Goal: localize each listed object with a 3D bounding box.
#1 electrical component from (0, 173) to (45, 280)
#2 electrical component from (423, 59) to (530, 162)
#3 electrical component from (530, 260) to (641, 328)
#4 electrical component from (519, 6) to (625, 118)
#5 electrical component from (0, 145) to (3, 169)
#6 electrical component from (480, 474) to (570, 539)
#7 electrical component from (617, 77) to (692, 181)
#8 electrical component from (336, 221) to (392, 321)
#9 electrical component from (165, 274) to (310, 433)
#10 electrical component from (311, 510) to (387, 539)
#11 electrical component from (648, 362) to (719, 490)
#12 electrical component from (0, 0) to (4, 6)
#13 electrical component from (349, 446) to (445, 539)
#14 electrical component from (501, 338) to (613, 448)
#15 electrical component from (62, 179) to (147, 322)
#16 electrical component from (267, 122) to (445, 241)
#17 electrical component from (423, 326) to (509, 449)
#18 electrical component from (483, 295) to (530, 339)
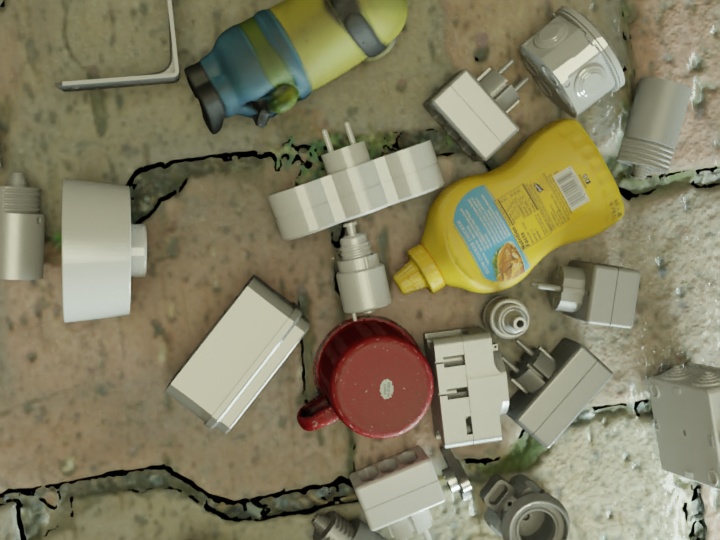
[{"bbox_3d":[-0.266,-0.034,0.831,0.043,0.043,0.081,3,94,-8],"label":"electrical component"},{"bbox_3d":[0.103,-0.137,0.868,0.077,0.047,0.065,-43,98,-1],"label":"electrical component"},{"bbox_3d":[0.179,0.017,0.881,0.077,0.066,0.047,7,93,-8],"label":"electrical component"},{"bbox_3d":[0.169,-0.166,0.860,0.051,0.080,0.080,-39,98,2],"label":"electrical component"},{"bbox_3d":[-0.301,-0.091,0.825,0.046,0.040,0.040,-10,96,-12],"label":"electrical component"},{"bbox_3d":[0.141,0.209,0.895,0.078,0.057,0.058,39,89,-8],"label":"electrical component"},{"bbox_3d":[0.242,-0.114,0.891,0.043,0.043,0.081,15,92,-8],"label":"electrical component"},{"bbox_3d":[0.000,0.000,0.869,0.040,0.040,0.078,-13,95,-6],"label":"electrical component"},{"bbox_3d":[-0.094,0.065,0.843,0.057,0.078,0.113,38,89,-6],"label":"electrical component"},{"bbox_3d":[-0.006,0.228,0.884,0.081,0.043,0.043,39,89,-9],"label":"electrical component"},{"bbox_3d":[0.286,0.129,0.888,0.048,0.100,0.099,-12,96,-19],"label":"electrical component"},{"bbox_3d":[-0.320,-0.234,0.799,0.108,0.060,0.108,0,94,-7],"label":"electrical component"},{"bbox_3d":[0.037,0.196,0.886,0.066,0.047,0.076,-21,97,-5],"label":"electrical component"},{"bbox_3d":[0.150,0.089,0.892,0.076,0.047,0.083,42,88,-8],"label":"electrical component"},{"bbox_3d":[-0.193,-0.015,0.812,0.060,0.108,0.108,0,94,-14],"label":"electrical component"},{"bbox_3d":[-0.008,-0.080,0.856,0.138,0.052,0.073,-20,96,-6],"label":"electrical component"},{"bbox_3d":[0.088,0.095,0.883,0.056,0.050,0.089,-7,95,-6],"label":"electrical component"},{"bbox_3d":[0.122,0.040,0.877,0.035,0.061,0.035,-1,95,-7],"label":"electrical component"}]
